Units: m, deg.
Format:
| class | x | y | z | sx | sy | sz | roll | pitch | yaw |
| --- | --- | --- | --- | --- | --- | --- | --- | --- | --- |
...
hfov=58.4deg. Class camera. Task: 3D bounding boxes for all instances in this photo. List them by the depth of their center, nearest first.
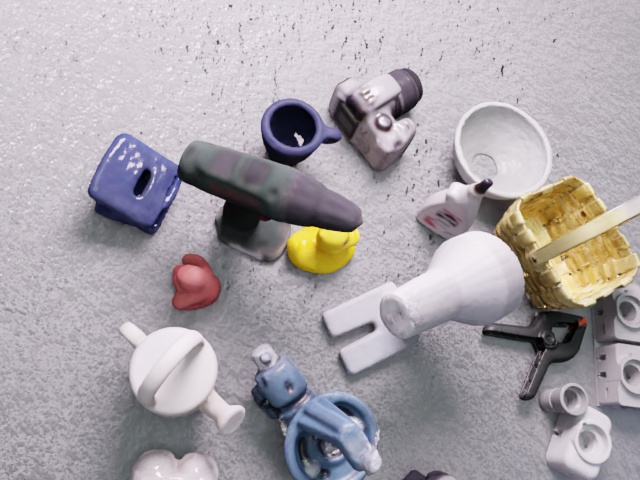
| class | x | y | z | sx | sy | sz | roll | pitch | yaw |
| --- | --- | --- | --- | --- | --- | --- | --- | --- | --- |
| camera | 0.107 | -0.207 | 0.896 | 0.137 | 0.100 | 0.143 | -34 | 82 | -20 |

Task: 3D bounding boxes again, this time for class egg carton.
| class | x | y | z | sx | sy | sz | roll | pitch | yaw |
| --- | --- | --- | --- | --- | --- | --- | --- | --- | --- |
| egg carton | -0.181 | 0.328 | 0.675 | 0.107 | 0.069 | 0.150 | 9 | 71 | -10 |

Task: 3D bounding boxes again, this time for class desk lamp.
| class | x | y | z | sx | sy | sz | roll | pitch | yaw |
| --- | --- | --- | --- | --- | --- | --- | --- | --- | --- |
| desk lamp | 0.131 | 0.087 | 0.745 | 0.203 | 0.213 | 0.118 | -23 | 79 | -18 |

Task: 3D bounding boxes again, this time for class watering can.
| class | x | y | z | sx | sy | sz | roll | pitch | yaw |
| --- | --- | --- | --- | --- | --- | --- | --- | --- | --- |
| watering can | -0.163 | 0.157 | 0.668 | 0.173 | 0.194 | 0.101 | 20 | 69 | -5 |

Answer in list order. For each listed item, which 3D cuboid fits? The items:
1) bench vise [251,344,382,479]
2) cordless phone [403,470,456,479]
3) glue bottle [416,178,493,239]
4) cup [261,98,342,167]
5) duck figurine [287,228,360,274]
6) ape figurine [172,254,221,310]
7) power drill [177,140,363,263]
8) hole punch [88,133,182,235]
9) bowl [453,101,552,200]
| class | x | y | z | sx | sy | sz | roll | pitch | yaw |
| --- | --- | --- | --- | --- | --- | --- | --- | --- | --- |
| bench vise | -0.012 | 0.217 | 0.668 | 0.207 | 0.219 | 0.122 | 34 | 69 | 0 |
| cordless phone | 0.132 | 0.348 | 0.677 | 0.148 | 0.185 | 0.094 | -42 | 85 | -21 |
| glue bottle | 0.203 | -0.052 | 0.828 | 0.078 | 0.173 | 0.037 | 30 | 69 | -1 |
| cup | -0.033 | -0.146 | 0.848 | 0.118 | 0.095 | 0.092 | 5 | 71 | -11 |
| duck figurine | 0.007 | 0.003 | 0.813 | 0.105 | 0.086 | 0.077 | -5 | 74 | -14 |
| ape figurine | -0.168 | 0.055 | 0.754 | 0.076 | 0.092 | 0.078 | 31 | 69 | -1 |
| power drill | -0.071 | -0.042 | 0.745 | 0.229 | 0.208 | 0.076 | 24 | 69 | -4 |
| hole punch | -0.247 | -0.077 | 0.779 | 0.101 | 0.091 | 0.109 | 22 | 69 | -5 |
| bowl | 0.281 | -0.132 | 0.924 | 0.167 | 0.074 | 0.167 | 4 | 72 | -11 |
